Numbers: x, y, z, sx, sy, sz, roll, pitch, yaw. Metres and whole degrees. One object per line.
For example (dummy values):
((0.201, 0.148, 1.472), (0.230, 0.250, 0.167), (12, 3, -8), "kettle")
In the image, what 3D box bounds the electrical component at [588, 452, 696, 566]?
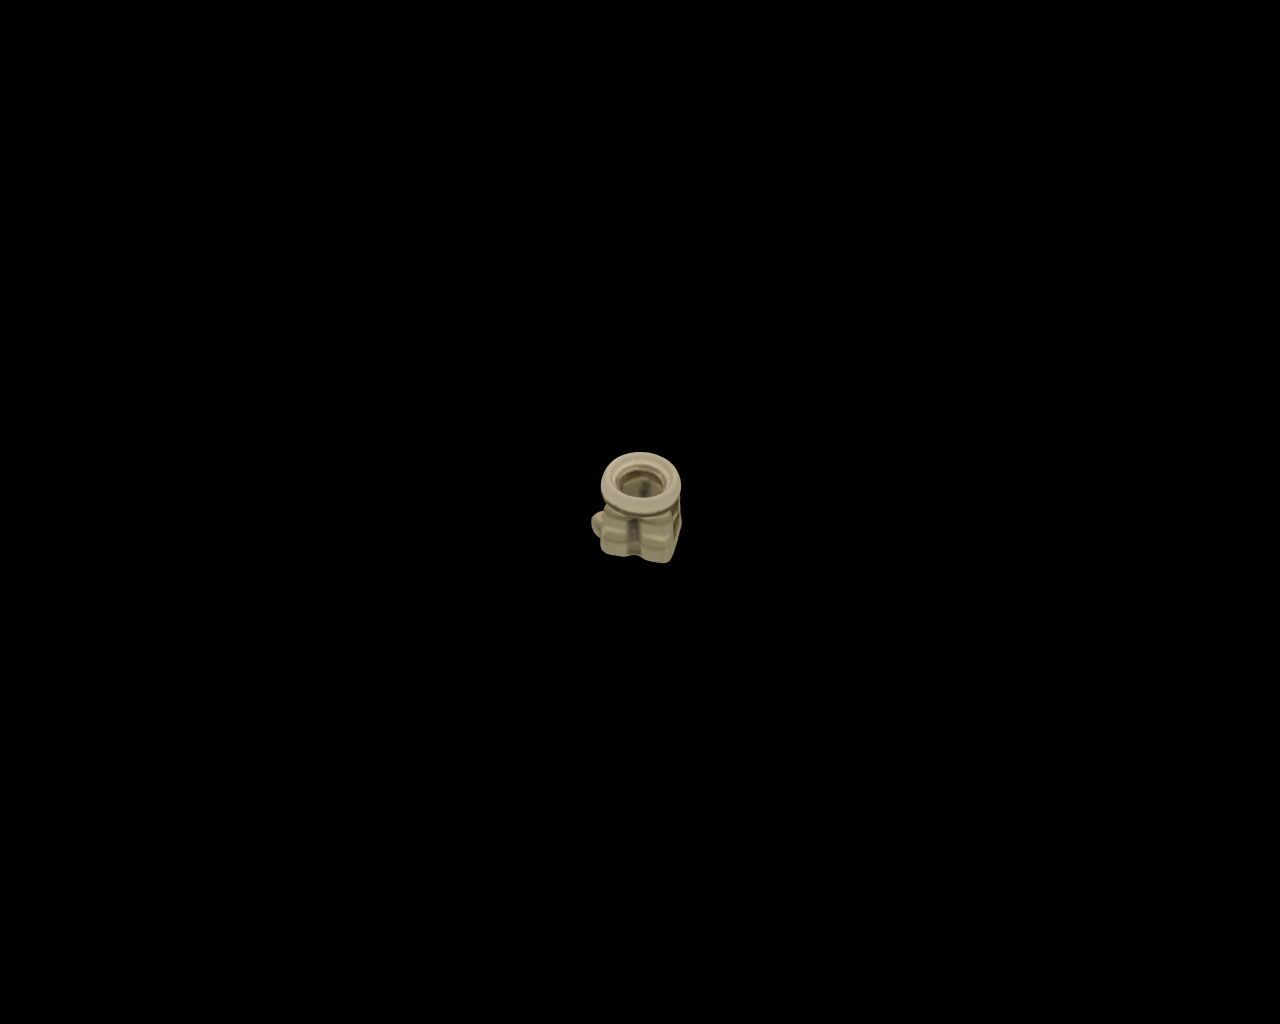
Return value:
((0.001, -0.003, 0.650), (0.066, 0.048, 0.055), (9, -43, 8), "electrical component")
